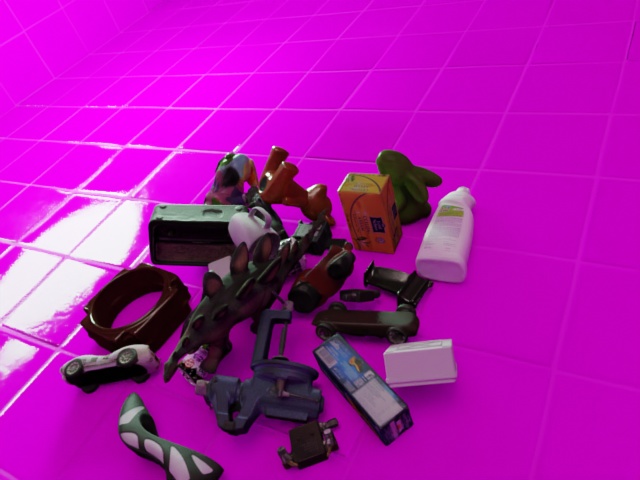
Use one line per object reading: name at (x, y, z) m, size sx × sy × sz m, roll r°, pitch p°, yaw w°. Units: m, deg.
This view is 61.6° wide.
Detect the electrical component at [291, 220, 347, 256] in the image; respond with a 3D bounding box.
electrical component at (-0.003, -0.004, 1.218) m, size 0.119 × 0.047 × 0.075 m, roll 5°, pitch 47°, yaw 30°

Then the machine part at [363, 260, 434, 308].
machine part at (0.147, 0.087, 1.064) m, size 0.139 × 0.039 × 0.084 m, roll 21°, pitch 60°, yaw 36°

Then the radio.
radio at (-0.268, -0.010, 1.222) m, size 0.230 × 0.131 × 0.073 m, roll 1°, pitch 38°, yaw -7°

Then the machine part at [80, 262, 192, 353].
machine part at (-0.403, 0.150, 1.182) m, size 0.201 × 0.087 × 0.201 m, roll 15°, pitch 53°, yaw 34°

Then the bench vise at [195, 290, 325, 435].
bench vise at (-0.097, 0.217, 0.939) m, size 0.224 × 0.128 × 0.240 m, roll 1°, pitch 62°, yaw 13°

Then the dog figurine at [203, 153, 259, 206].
dog figurine at (-0.256, -0.101, 1.340) m, size 0.109 × 0.191 × 0.219 m, roll 20°, pitch 39°, yaw 30°

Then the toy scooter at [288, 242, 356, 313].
toy scooter at (0.015, 0.064, 1.082) m, size 0.184 × 0.075 × 0.135 m, roll -43°, pitch 8°, yaw 33°

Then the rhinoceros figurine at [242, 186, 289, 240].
rhinoceros figurine at (-0.133, -0.052, 1.277) m, size 0.073 × 0.112 × 0.190 m, roll -25°, pitch 48°, yaw -2°

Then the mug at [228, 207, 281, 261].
mug at (-0.142, -0.020, 1.115) m, size 0.081 × 0.109 × 0.107 m, roll -13°, pitch 41°, yaw -41°

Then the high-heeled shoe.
high-heeled shoe at (-0.259, 0.335, 0.925) m, size 0.145 × 0.086 × 0.249 m, roll -22°, pitch 44°, yaw -9°

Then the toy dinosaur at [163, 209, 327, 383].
toy dinosaur at (-0.128, 0.093, 1.013) m, size 0.105 × 0.198 × 0.471 m, roll 32°, pitch 44°, yaw 13°

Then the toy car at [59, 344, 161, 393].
toy car at (-0.422, 0.257, 1.079) m, size 0.202 × 0.073 × 0.056 m, roll -13°, pitch 44°, yaw 9°

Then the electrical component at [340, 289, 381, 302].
electrical component at (0.069, 0.107, 1.040) m, size 0.094 × 0.021 × 0.063 m, roll -2°, pitch 1°, yaw -41°

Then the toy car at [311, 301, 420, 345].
toy car at (0.084, 0.157, 0.998) m, size 0.202 × 0.053 × 0.089 m, roll -2°, pitch 28°, yaw 22°

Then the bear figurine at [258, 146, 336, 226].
bear figurine at (-0.038, -0.114, 1.237) m, size 0.196 × 0.132 × 0.120 m, roll 16°, pitch 28°, yaw -28°

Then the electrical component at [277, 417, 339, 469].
electrical component at (-0.017, 0.326, 0.858) m, size 0.102 × 0.045 × 0.078 m, roll -17°, pitch 42°, yaw 4°

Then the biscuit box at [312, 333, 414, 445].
biscuit box at (0.067, 0.244, 0.901) m, size 0.059 × 0.062 × 0.203 m, roll -34°, pitch 41°, yaw -14°

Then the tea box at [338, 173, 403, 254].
tea box at (0.109, -0.055, 1.134) m, size 0.098 × 0.169 × 0.068 m, roll 5°, pitch 45°, yaw 29°

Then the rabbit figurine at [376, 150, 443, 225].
rabbit figurine at (0.176, -0.115, 1.173) m, size 0.159 × 0.170 × 0.121 m, roll 15°, pitch 52°, yaw 35°
